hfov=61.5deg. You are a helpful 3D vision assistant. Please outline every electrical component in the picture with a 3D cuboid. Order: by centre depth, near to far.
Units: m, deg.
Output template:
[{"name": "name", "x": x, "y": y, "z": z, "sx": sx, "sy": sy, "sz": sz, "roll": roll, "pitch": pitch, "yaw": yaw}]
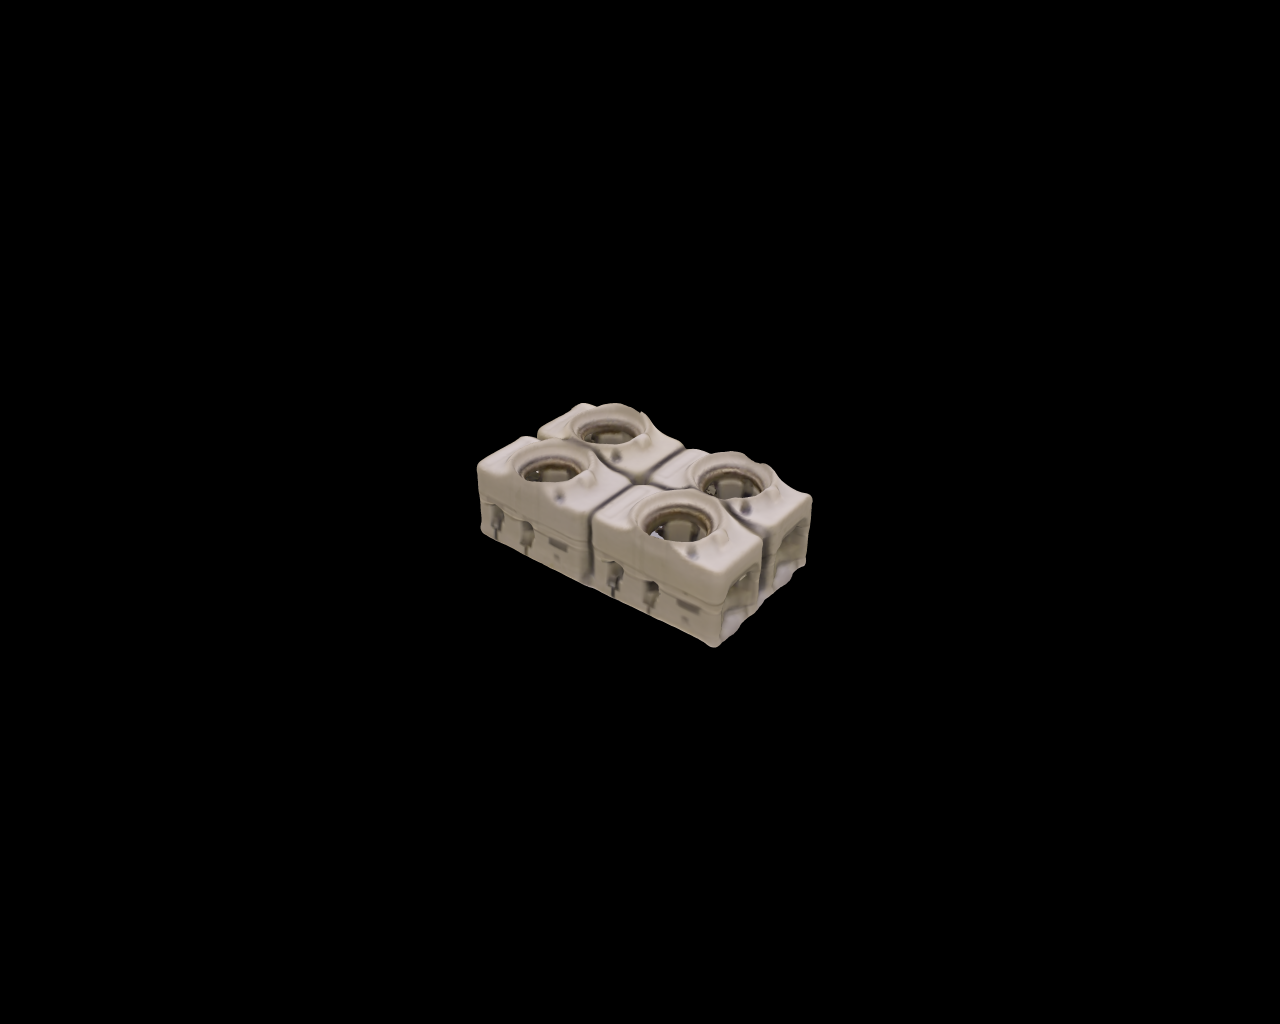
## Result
[{"name": "electrical component", "x": 0.001, "y": -0.003, "z": 0.650, "sx": 0.186, "sy": 0.060, "sz": 0.106, "roll": 24, "pitch": 41, "yaw": 31}]
